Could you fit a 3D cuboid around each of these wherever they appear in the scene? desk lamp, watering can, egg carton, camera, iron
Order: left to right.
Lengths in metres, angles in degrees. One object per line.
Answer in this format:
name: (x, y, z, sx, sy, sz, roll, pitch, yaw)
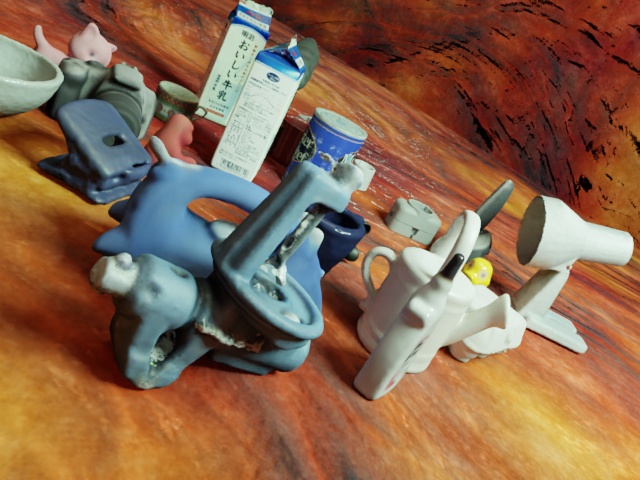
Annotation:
camera: (-0.301, -0.194, 0.805, 0.144, 0.100, 0.136, 17, 25, -27)
iron: (-0.085, -0.001, 0.592, 0.259, 0.141, 0.118, 21, 23, -19)
watering can: (0.137, 0.054, 0.669, 0.173, 0.194, 0.100, 21, 23, -19)
egg carton: (0.217, 0.116, 0.797, 0.151, 0.069, 0.107, 1, 35, -49)
desk lamp: (0.408, 0.051, 0.974, 0.203, 0.213, 0.118, 26, 22, -6)

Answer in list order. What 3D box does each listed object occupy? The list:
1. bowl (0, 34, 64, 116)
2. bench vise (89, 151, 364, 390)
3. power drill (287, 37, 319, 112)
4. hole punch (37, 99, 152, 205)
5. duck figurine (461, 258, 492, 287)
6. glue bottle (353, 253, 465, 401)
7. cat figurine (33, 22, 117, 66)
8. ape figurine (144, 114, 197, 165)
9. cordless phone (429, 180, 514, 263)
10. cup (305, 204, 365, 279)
bowl: (-0.419, -0.204, 0.720, 0.168, 0.074, 0.167, 25, 22, -11)
bench vise: (-0.059, 0.027, 0.458, 0.121, 0.219, 0.208, 42, 25, 29)
power drill: (-0.067, -0.328, 1.230, 0.076, 0.208, 0.229, 25, 22, -10)
hole punch: (-0.257, -0.107, 0.683, 0.101, 0.091, 0.109, 30, 22, 4)
duck figurine: (0.242, 0.067, 0.909, 0.077, 0.086, 0.105, 41, 25, 28)
glue bottle: (0.097, 0.084, 0.584, 0.037, 0.173, 0.078, 36, 23, 18)
cat figurine: (-0.383, -0.289, 0.888, 0.128, 0.117, 0.067, 11, 28, -37)
ape figurine: (-0.204, -0.131, 0.795, 0.076, 0.092, 0.077, 9, 29, -39)
cordless phone: (0.279, -0.026, 1.023, 0.094, 0.185, 0.148, 31, 22, 7)
cup: (0.007, 0.003, 0.756, 0.091, 0.095, 0.118, 41, 25, 27)
